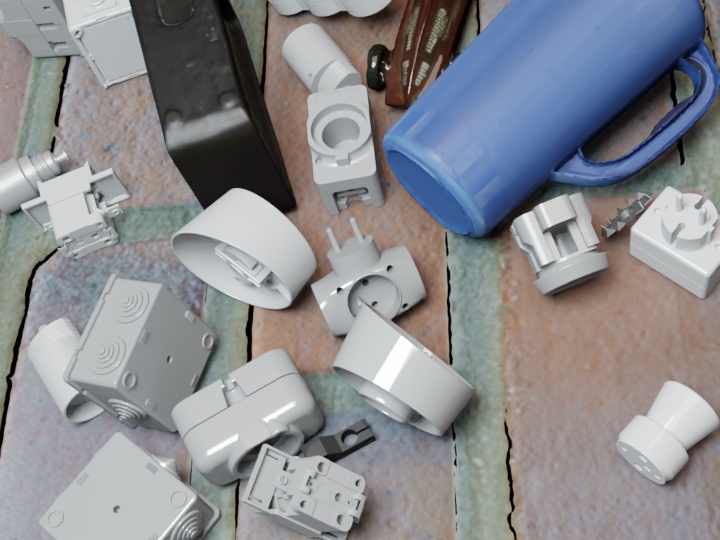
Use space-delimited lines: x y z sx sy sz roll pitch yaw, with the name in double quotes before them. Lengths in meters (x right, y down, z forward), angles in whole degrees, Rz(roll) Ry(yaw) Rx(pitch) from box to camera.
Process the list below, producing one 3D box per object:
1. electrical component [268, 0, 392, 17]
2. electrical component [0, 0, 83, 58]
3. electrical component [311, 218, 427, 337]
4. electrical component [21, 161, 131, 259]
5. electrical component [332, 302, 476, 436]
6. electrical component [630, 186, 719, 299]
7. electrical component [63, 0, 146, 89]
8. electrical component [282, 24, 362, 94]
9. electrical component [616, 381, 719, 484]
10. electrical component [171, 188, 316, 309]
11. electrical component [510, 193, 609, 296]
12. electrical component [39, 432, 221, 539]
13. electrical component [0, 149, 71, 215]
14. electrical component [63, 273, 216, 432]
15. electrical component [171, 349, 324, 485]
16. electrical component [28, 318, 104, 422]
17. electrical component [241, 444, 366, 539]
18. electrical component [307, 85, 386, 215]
"electrical component" -0.040 -0.263 0.931 0.138 0.073 0.052 12 67 38
"electrical component" -0.288 -0.285 1.008 0.062 0.089 0.150 -1 62 11
"electrical component" 0.000 0.000 0.802 0.077 0.079 0.044 -24 19 -2
"electrical component" -0.233 -0.047 0.895 0.081 0.042 0.063 -22 61 0
"electrical component" 0.031 0.069 0.746 0.099 0.099 0.064 27 76 24
"electrical component" 0.234 -0.029 0.766 0.066 0.076 0.047 36 75 26
"electrical component" -0.221 -0.221 0.955 0.062 0.096 0.061 -19 60 1
"electrical component" -0.028 -0.168 0.916 0.043 0.043 0.081 -33 60 -7
"electrical component" 0.204 0.108 0.716 0.055 0.045 0.045 -44 62 -13
"electrical component" -0.085 -0.012 0.813 0.099 0.099 0.064 31 66 25
"electrical component" 0.146 -0.017 0.783 0.058 0.078 0.057 -22 81 -1
"electrical component" -0.162 0.174 0.755 0.100 0.048 0.099 32 73 25
"electrical component" -0.286 -0.080 0.924 0.078 0.040 0.040 -31 60 -6
"electrical component" -0.157 0.062 0.787 0.048 0.099 0.099 6 63 29
"electrical component" -0.078 0.109 0.769 0.095 0.053 0.059 -30 60 -5
"electrical component" -0.225 0.073 0.826 0.043 0.043 0.081 -36 61 -9
"electrical component" -0.032 0.151 0.723 0.081 0.064 0.042 29 63 -21
"electrical component" -0.012 -0.099 0.868 0.050 0.055 0.089 -10 60 7
